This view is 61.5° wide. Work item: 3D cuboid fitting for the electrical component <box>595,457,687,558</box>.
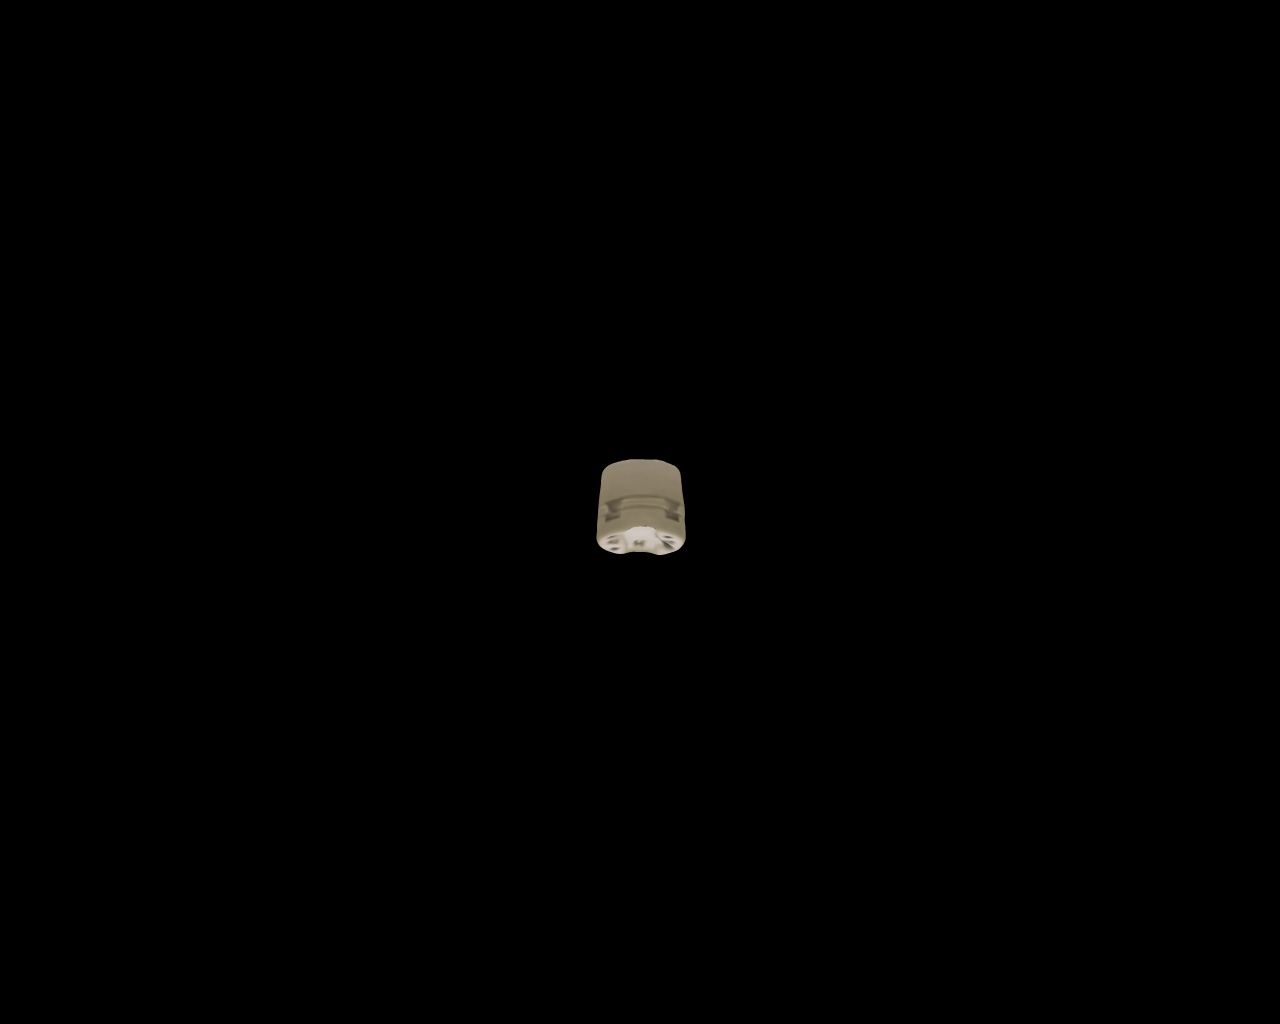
[{"bbox_3d":[0.001,-0.003,0.650,0.055,0.047,0.055,0,-20,0],"label":"electrical component"}]
